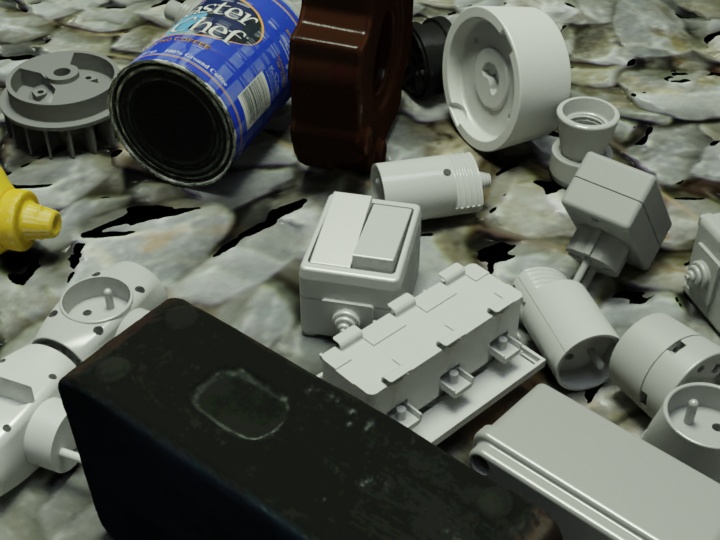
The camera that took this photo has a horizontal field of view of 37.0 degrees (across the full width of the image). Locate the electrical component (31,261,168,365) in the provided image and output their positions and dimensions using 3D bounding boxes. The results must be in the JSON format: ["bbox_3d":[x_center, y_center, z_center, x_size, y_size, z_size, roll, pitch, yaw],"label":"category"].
[{"bbox_3d":[-0.136,0.038,0.630,0.079,0.044,0.077,17,42,20],"label":"electrical component"}]

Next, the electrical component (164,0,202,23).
[{"bbox_3d":[-0.142,-0.217,0.940,0.062,0.043,0.043,26,45,17],"label":"electrical component"}]

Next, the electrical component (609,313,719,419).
[{"bbox_3d":[0.174,0.057,0.602,0.055,0.055,0.047,-21,40,-24],"label":"electrical component"}]

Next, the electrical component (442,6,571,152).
[{"bbox_3d":[0.116,-0.147,0.813,0.060,0.108,0.108,-12,40,-24],"label":"electrical component"}]

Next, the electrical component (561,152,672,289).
[{"bbox_3d":[0.157,-0.020,0.688,0.047,0.083,0.075,26,84,29],"label":"electrical component"}]

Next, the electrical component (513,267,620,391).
[{"bbox_3d":[0.121,0.029,0.643,0.043,0.043,0.081,-10,40,-12],"label":"electrical component"}]

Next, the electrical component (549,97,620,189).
[{"bbox_3d":[0.162,-0.091,0.781,0.045,0.055,0.045,0,40,0],"label":"electrical component"}]

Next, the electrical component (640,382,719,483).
[{"bbox_3d":[0.180,0.092,0.539,0.079,0.077,0.044,-21,43,-25],"label":"electrical component"}]

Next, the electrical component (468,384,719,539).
[{"bbox_3d":[0.101,0.124,0.475,0.109,0.108,0.056,29,45,31],"label":"electrical component"}]

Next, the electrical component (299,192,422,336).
[{"bbox_3d":[0.000,0.000,0.664,0.062,0.061,0.096,8,40,9],"label":"electrical component"}]

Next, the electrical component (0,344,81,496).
[{"bbox_3d":[-0.171,0.085,0.573,0.079,0.043,0.077,14,41,17],"label":"electrical component"}]

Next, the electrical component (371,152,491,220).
[{"bbox_3d":[0.052,-0.058,0.749,0.081,0.043,0.043,-8,40,-11],"label":"electrical component"}]

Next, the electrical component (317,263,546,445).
[{"bbox_3d":[0.035,0.050,0.600,0.121,0.063,0.079,-30,48,-32],"label":"electrical component"}]

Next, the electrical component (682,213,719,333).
[{"bbox_3d":[0.248,0.001,0.663,0.096,0.061,0.061,-11,40,-13],"label":"electrical component"}]
